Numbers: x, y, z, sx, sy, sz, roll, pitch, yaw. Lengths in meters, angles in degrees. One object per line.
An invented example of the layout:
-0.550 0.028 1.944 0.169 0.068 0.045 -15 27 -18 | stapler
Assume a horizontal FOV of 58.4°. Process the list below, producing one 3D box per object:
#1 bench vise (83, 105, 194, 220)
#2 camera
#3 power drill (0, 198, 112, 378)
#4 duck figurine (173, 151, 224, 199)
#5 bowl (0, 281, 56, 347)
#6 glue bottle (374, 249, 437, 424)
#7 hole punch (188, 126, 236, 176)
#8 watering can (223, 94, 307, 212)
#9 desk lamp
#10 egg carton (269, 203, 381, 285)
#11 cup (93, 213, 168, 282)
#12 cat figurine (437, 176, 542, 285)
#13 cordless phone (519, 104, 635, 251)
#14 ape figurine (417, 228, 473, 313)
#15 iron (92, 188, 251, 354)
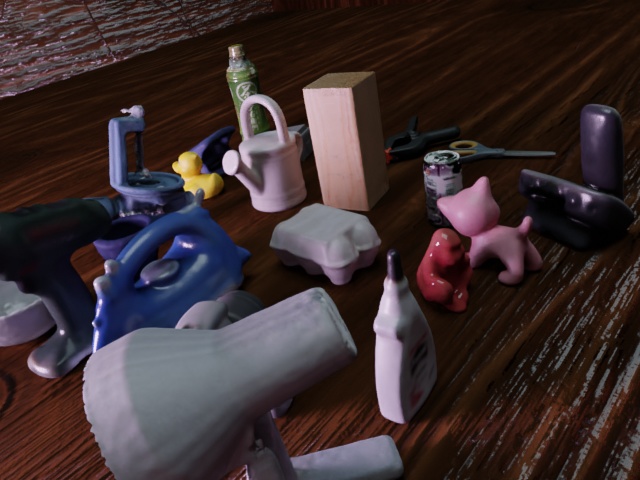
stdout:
-0.315 -0.095 0.934 0.121 0.220 0.208 14 38 38 | bench vise
-0.094 0.109 0.621 0.143 0.101 0.137 0 31 18 | camera
-0.339 0.056 0.686 0.075 0.209 0.230 10 35 32 | power drill
-0.240 -0.129 1.108 0.104 0.086 0.078 5 33 26 | duck figurine
-0.411 0.093 0.783 0.167 0.075 0.167 -8 29 5 | bowl
0.075 0.084 0.531 0.037 0.173 0.078 9 35 31 | glue bottle
-0.232 -0.187 1.205 0.100 0.091 0.109 8 34 31 | hole punch
-0.091 -0.151 0.985 0.100 0.194 0.173 -1 31 18 | watering can
-0.041 0.141 0.428 0.203 0.214 0.117 -14 29 -6 | desk lamp
0.007 0.003 0.807 0.149 0.069 0.107 17 39 40 | egg carton
-0.262 0.016 0.848 0.118 0.095 0.091 -25 32 -24 | cup
0.214 -0.020 0.727 0.067 0.118 0.127 -30 34 -30 | cat figurine
0.334 -0.096 0.751 0.094 0.185 0.147 -26 32 -25 | cordless phone
0.151 0.030 0.687 0.078 0.092 0.075 -27 33 -26 | ape figurine
-0.207 0.046 0.729 0.118 0.142 0.259 9 34 31 | iron
